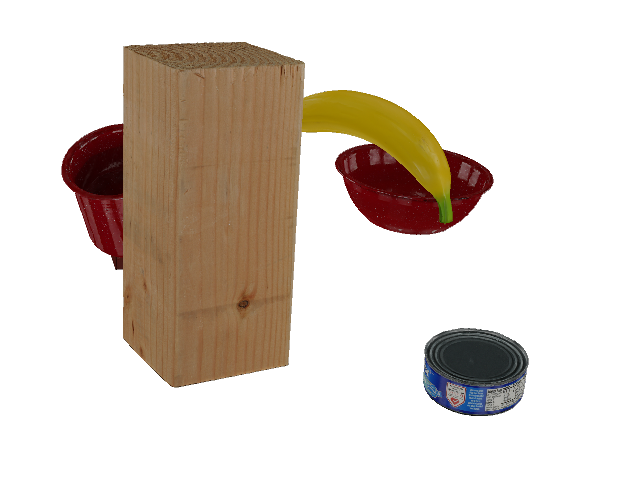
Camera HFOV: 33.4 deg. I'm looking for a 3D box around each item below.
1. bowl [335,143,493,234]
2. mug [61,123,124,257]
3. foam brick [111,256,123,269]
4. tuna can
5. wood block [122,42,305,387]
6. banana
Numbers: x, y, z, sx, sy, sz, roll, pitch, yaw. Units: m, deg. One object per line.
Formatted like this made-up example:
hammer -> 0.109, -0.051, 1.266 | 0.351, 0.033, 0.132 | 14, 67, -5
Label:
bowl -> 0.093, -0.048, 1.092 | 0.162, 0.055, 0.162 | 4, 23, -2
mug -> -0.170, -0.047, 0.918 | 0.093, 0.081, 0.117 | -20, 48, -13
foam brick -> -0.181, -0.005, 1.127 | 0.078, 0.051, 0.053 | -3, 23, -17
tuna can -> 0.128, 0.109, 0.889 | 0.086, 0.034, 0.086 | 1, 26, -1
wood block -> -0.074, -0.020, 0.704 | 0.090, 0.206, 0.090 | -8, 22, -30
banana -> 0.042, -0.088, 0.901 | 0.198, 0.070, 0.037 | 36, 23, 34
